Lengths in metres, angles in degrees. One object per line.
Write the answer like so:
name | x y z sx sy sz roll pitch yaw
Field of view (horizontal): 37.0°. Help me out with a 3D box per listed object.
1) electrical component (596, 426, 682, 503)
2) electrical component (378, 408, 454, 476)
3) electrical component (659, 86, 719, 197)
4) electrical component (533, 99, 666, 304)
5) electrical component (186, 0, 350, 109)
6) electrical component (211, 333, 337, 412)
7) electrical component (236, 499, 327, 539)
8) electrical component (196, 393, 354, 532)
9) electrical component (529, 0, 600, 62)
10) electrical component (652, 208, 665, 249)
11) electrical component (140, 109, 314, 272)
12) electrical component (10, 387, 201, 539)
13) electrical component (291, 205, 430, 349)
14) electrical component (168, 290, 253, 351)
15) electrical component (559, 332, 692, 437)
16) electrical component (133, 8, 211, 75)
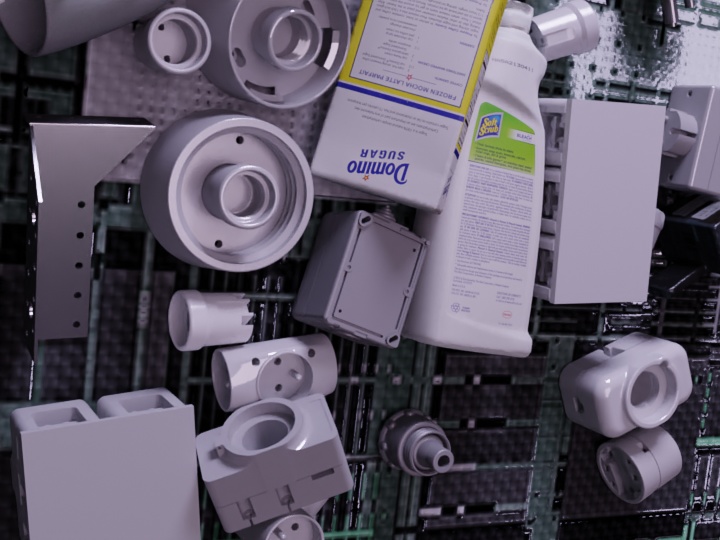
electrical component | 0.234 0.159 0.897 0.047 0.055 0.055 -23 108 -25
electrical component | 0.046 0.132 0.793 0.048 0.062 0.048 -5 101 -26
electrical component | 0.258 -0.108 0.866 0.076 0.047 0.083 10 94 -28
electrical component | 0.172 -0.054 0.824 0.089 0.062 0.150 -1 99 -26
electrical component | -0.058 -0.156 0.704 0.099 0.064 0.099 -15 118 -30
electrical component | -0.058 0.087 0.743 0.077 0.044 0.079 -7 105 -24
electrical component | -0.049 0.162 0.742 0.043 0.077 0.079 45 78 -25
electrical component | -0.057 0.122 0.704 0.089 0.050 0.055 -19 123 -6
electrical component | 0.149 -0.177 0.805 0.046 0.040 0.040 -20 107 -16
electrical component | 0.221 -0.023 0.869 0.035 0.035 0.061 21 92 -28
electrical component | -0.082 -0.050 0.698 0.108 0.060 0.108 -5 101 -26
electrical component | -0.163 0.177 0.697 0.105 0.060 0.186 -6 102 -26
electrical component | 0.000 0.000 0.752 0.062 0.061 0.096 23 80 -29
electrical component | -0.099 0.033 0.717 0.046 0.040 0.040 -2 100 -32
electrical component | 0.219 0.093 0.874 0.095 0.059 0.053 -22 108 -22
electrical component | -0.119 -0.142 0.672 0.040 0.046 0.040 -5 101 -26
